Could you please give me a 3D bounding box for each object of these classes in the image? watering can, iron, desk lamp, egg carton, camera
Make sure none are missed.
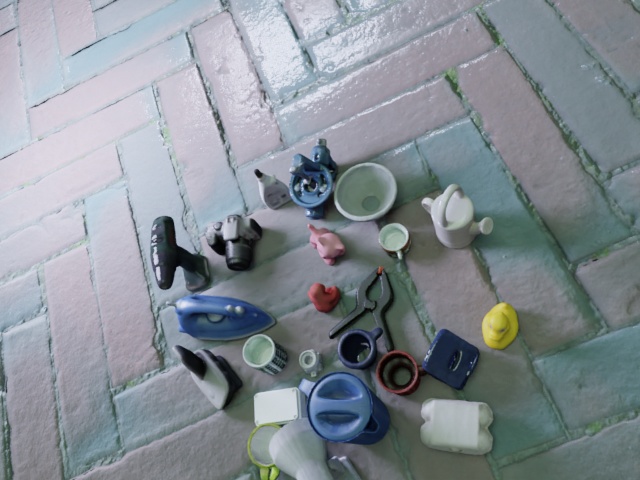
[{"bbox_3d":[0.317,-0.061,1.331,0.172,0.194,0.101,5,69,21],"label":"watering can"},{"bbox_3d":[-0.253,0.183,1.444,0.257,0.142,0.118,-1,67,18],"label":"iron"},{"bbox_3d":[0.005,0.483,1.181,0.118,0.214,0.202,-39,61,-1],"label":"desk lamp"},{"bbox_3d":[0.287,0.393,1.208,0.150,0.069,0.107,-1,67,18],"label":"egg carton"},{"bbox_3d":[-0.238,0.010,1.540,0.143,0.101,0.137,-10,64,14],"label":"camera"}]

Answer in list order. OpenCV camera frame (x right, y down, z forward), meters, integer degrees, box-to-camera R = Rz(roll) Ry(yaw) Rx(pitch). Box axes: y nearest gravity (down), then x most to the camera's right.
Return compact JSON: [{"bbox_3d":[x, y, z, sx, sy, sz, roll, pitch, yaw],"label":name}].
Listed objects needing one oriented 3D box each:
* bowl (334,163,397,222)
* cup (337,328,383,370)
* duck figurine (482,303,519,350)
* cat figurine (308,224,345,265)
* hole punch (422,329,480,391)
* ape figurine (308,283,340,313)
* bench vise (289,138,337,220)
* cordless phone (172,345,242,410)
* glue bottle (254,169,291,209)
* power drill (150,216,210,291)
[{"bbox_3d":[0.124,-0.112,1.487,0.167,0.075,0.167,-7,65,16],"label":"bowl"},{"bbox_3d":[0.104,0.251,1.319,0.118,0.095,0.091,-41,61,-2],"label":"cup"},{"bbox_3d":[0.395,0.182,1.257,0.077,0.086,0.105,17,73,25],"label":"duck figurine"},{"bbox_3d":[0.013,0.005,1.447,0.067,0.118,0.127,-42,61,-3],"label":"cat figurine"},{"bbox_3d":[0.289,0.261,1.254,0.100,0.091,0.109,24,76,26],"label":"hole punch"},{"bbox_3d":[0.004,0.134,1.408,0.077,0.092,0.076,10,71,23],"label":"ape figurine"},{"bbox_3d":[-0.033,-0.182,1.489,0.121,0.220,0.207,-13,63,13],"label":"bench vise"},{"bbox_3d":[-0.280,0.321,1.366,0.147,0.185,0.094,39,83,29],"label":"cordless phone"},{"bbox_3d":[-0.136,-0.144,1.533,0.078,0.173,0.037,-26,61,6],"label":"glue bottle"},{"bbox_3d":[-0.373,0.056,1.503,0.075,0.209,0.229,-24,61,8],"label":"power drill"}]
